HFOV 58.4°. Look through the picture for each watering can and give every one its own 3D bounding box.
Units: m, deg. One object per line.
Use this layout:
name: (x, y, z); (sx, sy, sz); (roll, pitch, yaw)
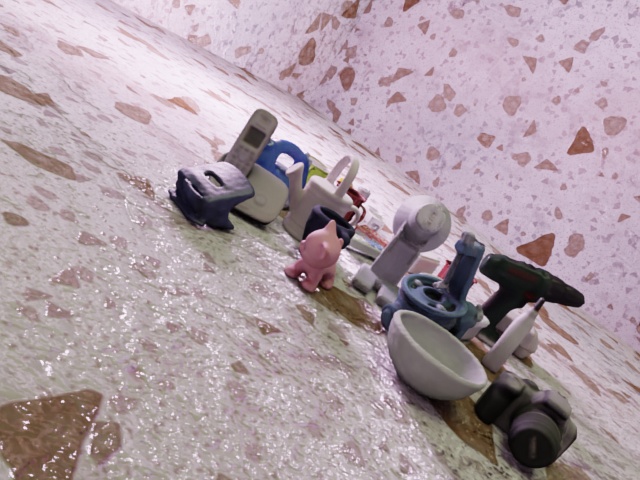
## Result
watering can: (0.010, -0.089, 1.140); (0.174, 0.194, 0.100); (20, 21, -41)

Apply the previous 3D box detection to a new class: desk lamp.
desk lamp: (0.175, 0.012, 1.133); (0.118, 0.213, 0.203); (35, 15, 4)

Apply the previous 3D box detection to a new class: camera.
camera: (0.315, 0.269, 0.858); (0.143, 0.100, 0.137); (39, 16, 17)

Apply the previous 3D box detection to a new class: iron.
iron: (-0.083, -0.155, 1.247); (0.118, 0.141, 0.259); (42, 17, 26)

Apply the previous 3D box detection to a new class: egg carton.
egg carton: (0.447, 0.211, 1.359); (0.150, 0.069, 0.107); (37, 16, 11)

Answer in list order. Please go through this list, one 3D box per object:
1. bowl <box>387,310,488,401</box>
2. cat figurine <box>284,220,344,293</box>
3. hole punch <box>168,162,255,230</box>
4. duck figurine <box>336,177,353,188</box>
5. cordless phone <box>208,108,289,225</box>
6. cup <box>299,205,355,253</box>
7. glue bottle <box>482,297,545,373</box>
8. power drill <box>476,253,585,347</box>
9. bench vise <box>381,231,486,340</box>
bowl: (0.160, 0.183, 0.853); (0.168, 0.074, 0.167); (31, 16, -9)
cat figurine: (0.005, 0.022, 0.939); (0.067, 0.117, 0.128); (39, 16, 17)
hole punch: (-0.175, -0.079, 0.928); (0.108, 0.091, 0.101); (44, 19, 33)
duck figurine: (0.050, -0.131, 1.549); (0.105, 0.086, 0.077); (29, 16, -18)
cordless phone: (-0.108, -0.134, 1.053); (0.148, 0.185, 0.094); (30, 16, -14)
cup: (0.010, 0.004, 1.047); (0.092, 0.095, 0.117); (23, 19, -34)
glue bottle: (0.387, 0.182, 1.130); (0.037, 0.173, 0.078); (38, 16, 16)
power drill: (0.433, 0.143, 1.274); (0.229, 0.208, 0.076); (35, 15, 2)
bench vise: (0.226, 0.085, 1.008); (0.121, 0.219, 0.208); (43, 18, 31)
